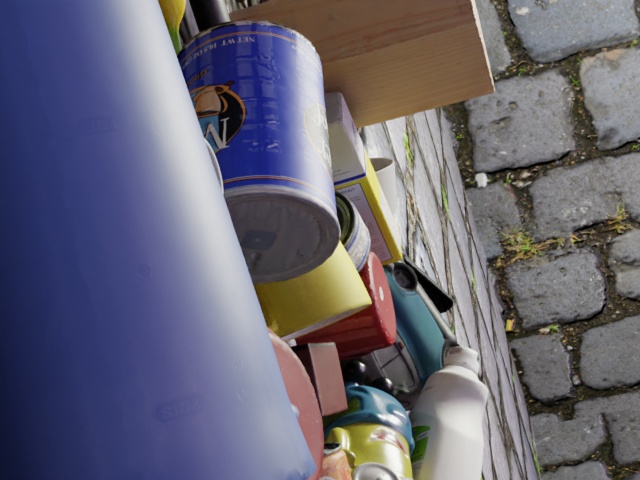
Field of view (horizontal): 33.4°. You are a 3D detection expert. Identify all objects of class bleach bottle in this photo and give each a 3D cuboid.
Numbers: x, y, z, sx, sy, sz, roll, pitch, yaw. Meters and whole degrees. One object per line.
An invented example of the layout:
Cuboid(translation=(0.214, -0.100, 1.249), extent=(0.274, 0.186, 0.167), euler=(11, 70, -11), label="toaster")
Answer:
Cuboid(translation=(0.096, 0.199, 0.874), extent=(0.103, 0.068, 0.250), euler=(-42, -156, 56), label="bleach bottle")

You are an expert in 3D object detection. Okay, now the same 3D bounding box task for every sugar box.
Cuboid(translation=(0.002, -0.041, 0.901), extent=(0.048, 0.093, 0.176), euler=(-92, 163, -45), label="sugar box")

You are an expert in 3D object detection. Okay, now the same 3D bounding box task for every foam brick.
Cuboid(translation=(-0.017, 0.103, 0.758), extent=(0.078, 0.053, 0.051), euler=(17, 60, -74), label="foam brick")

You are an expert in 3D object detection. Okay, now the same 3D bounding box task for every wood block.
Cuboid(translation=(0.030, -0.154, 0.879), extent=(0.090, 0.206, 0.090), euler=(58, 22, -54), label="wood block")

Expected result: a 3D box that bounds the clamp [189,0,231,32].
Cuboid(translation=(-0.093, -0.225, 0.802), extent=(0.120, 0.039, 0.171), euler=(-89, 161, -54), label="clamp")

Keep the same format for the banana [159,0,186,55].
Cuboid(translation=(-0.117, -0.166, 0.641), extent=(0.197, 0.037, 0.069), euler=(23, 53, -75), label="banana")

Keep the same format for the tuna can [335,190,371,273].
Cuboid(translation=(-0.006, 0.001, 0.841), extent=(0.033, 0.086, 0.086), euler=(60, 21, -47), label="tuna can")

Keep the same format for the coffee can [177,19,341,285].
Cuboid(translation=(-0.044, -0.057, 0.693), extent=(0.102, 0.103, 0.140), euler=(58, 22, -54), label="coffee can")

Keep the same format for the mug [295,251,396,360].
Cuboid(translation=(0.018, 0.063, 0.886), extent=(0.117, 0.081, 0.093), euler=(64, 18, -45), label="mug")

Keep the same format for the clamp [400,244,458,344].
Cuboid(translation=(0.072, 0.019, 1.096), extent=(0.210, 0.036, 0.164), euler=(50, 11, 2), label="clamp")

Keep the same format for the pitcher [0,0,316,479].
Cuboid(translation=(-0.103, -0.011, 0.367), extent=(0.149, 0.145, 0.243), euler=(72, 2, -85), label="pitcher")

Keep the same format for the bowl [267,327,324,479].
Cuboid(translation=(-0.044, 0.097, 0.545), extent=(0.162, 0.055, 0.162), euler=(38, 43, -47), label="bowl")

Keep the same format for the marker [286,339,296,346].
Cuboid(translation=(-0.021, 0.107, 0.814), extent=(0.020, 0.020, 0.121), euler=(6, 71, -77), label="marker")
